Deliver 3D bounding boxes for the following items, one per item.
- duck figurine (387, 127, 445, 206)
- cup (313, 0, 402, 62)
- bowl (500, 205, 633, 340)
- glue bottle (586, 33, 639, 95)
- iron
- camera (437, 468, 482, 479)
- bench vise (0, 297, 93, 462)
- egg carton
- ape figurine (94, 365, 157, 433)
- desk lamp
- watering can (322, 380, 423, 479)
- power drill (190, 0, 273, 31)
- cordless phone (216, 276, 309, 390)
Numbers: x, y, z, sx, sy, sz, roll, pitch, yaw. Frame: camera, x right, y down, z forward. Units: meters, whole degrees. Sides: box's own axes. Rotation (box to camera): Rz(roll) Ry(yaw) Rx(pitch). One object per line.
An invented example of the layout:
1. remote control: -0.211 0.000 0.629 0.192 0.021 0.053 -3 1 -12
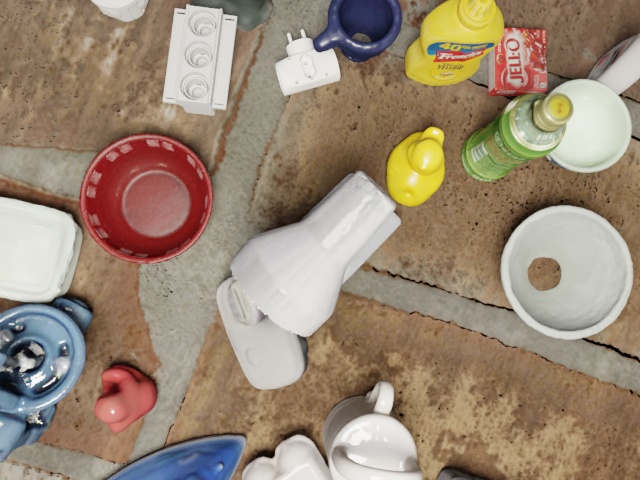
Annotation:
1. duck figurine: 0.129 -0.097 0.733 0.077 0.086 0.105 23 85 -1
2. cup: 0.042 -0.262 0.736 0.118 0.095 0.092 -31 88 -5
3. bowl: 0.303 0.042 0.738 0.167 0.074 0.167 0 85 -3
4. glue bottle: 0.393 -0.229 0.715 0.037 0.173 0.078 30 84 0
5. iron: -0.198 0.318 0.653 0.258 0.141 0.118 -35 88 -5
6. camera: 0.203 0.372 0.693 0.143 0.100 0.137 21 85 -1
7. bench vise: -0.329 0.166 0.617 0.121 0.219 0.207 8 85 -2
8. egg carton: -0.023 0.321 0.699 0.107 0.069 0.150 -34 88 -5
9. ape figurine: -0.239 0.193 0.685 0.076 0.092 0.078 11 85 -2
10. desk lamp: 0.006 0.002 0.654 0.118 0.213 0.203 44 85 1
11. watering can: 0.059 0.252 0.647 0.101 0.194 0.173 -9 86 -4
12. power drill: -0.121 -0.338 0.675 0.229 0.208 0.076 21 85 -1
13. cordless phone: -0.068 0.104 0.655 0.094 0.185 0.147 -24 87 -5
